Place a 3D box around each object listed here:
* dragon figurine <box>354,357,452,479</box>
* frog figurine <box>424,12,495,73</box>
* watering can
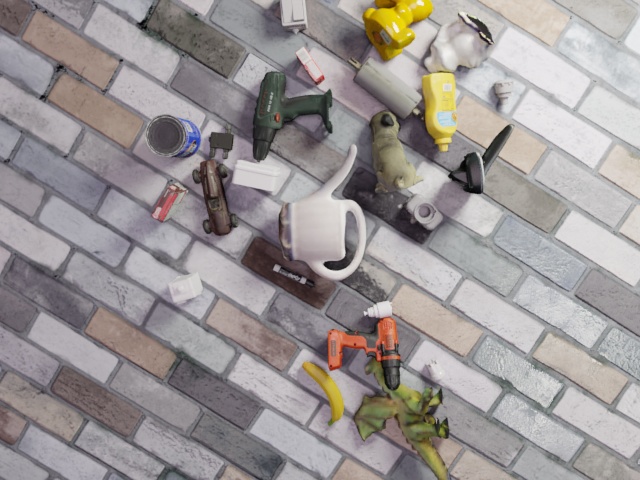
[{"bbox_3d":[0.214,0.492,1.385,0.242,0.123,0.409,-7,94,20],"label":"dragon figurine"},{"bbox_3d":[0.344,-0.475,1.286,0.137,0.125,0.156,35,133,-11],"label":"frog figurine"},{"bbox_3d":[0.004,-0.066,1.318,0.224,0.104,0.346,-1,96,2],"label":"watering can"}]
